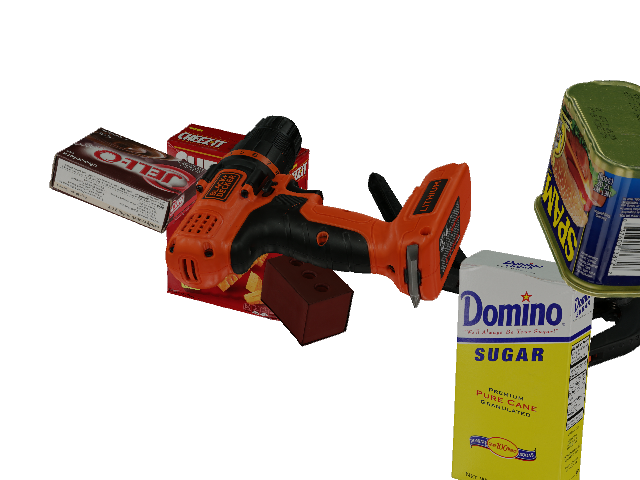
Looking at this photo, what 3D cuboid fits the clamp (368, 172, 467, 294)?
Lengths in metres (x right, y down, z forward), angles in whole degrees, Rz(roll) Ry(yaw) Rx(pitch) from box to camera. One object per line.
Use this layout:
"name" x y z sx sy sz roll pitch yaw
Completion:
"clamp" 0.086 0.001 1.255 0.210 0.036 0.164 38 43 26

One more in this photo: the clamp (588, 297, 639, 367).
"clamp" 0.271 0.050 0.997 0.171 0.039 0.120 -36 41 -27

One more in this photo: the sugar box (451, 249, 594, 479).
"sugar box" 0.147 0.101 0.787 0.093 0.176 0.048 10 20 36

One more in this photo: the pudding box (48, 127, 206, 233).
"pudding box" -0.169 -0.055 0.946 0.113 0.039 0.090 20 24 7

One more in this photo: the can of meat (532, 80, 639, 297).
"can of meat" 0.164 -0.032 0.605 0.057 0.084 0.102 0 37 -5

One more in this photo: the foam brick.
"foam brick" -0.013 0.052 1.006 0.052 0.051 0.078 -16 41 -31

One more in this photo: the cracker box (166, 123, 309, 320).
"cracker box" -0.106 -0.020 1.315 0.164 0.214 0.072 14 29 18

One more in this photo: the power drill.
"power drill" 0.006 -0.025 0.746 0.188 0.057 0.184 6 40 20
